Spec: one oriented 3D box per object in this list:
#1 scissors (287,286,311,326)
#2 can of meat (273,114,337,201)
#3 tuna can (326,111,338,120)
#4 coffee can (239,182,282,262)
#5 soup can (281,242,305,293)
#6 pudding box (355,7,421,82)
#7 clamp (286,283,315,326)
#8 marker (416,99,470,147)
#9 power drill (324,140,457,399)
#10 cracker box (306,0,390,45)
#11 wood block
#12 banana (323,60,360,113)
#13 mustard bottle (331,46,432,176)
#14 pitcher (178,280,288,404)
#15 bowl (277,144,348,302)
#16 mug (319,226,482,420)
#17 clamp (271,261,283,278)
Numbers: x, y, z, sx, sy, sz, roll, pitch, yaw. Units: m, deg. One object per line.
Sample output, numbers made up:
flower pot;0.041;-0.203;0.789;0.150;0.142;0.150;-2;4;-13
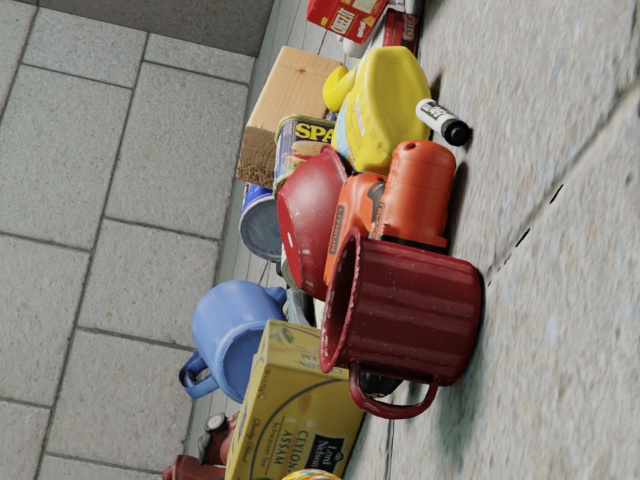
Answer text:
scissors;-0.023;0.073;1.212;0.096;0.016;0.202;176;94;-70
can of meat;0.002;-0.075;1.101;0.057;0.102;0.084;111;166;-52
tuna can;0.018;-0.109;1.276;0.086;0.033;0.086;-168;91;-82
coffee can;-0.053;-0.053;1.439;0.140;0.102;0.103;-88;13;-54
soup can;-0.008;0.001;1.176;0.102;0.068;0.069;-89;13;-48
pudding box;0.061;-0.157;1.040;0.114;0.039;0.090;125;158;-63
clamp;-0.024;0.000;1.296;0.164;0.036;0.210;-108;18;-69
marker;0.091;-0.088;0.798;0.121;0.020;0.020;-108;31;-74
power drill;0.048;0.017;0.819;0.188;0.057;0.184;-159;83;-79
cracker box;0.065;-0.316;1.001;0.164;0.072;0.213;129;163;-72
wood block;-0.037;-0.160;1.406;0.206;0.091;0.090;-72;-2;-50
banana;0.032;-0.186;1.309;0.069;0.037;0.198;-56;10;0
mustard bottle;0.047;-0.093;0.953;0.192;0.058;0.096;127;133;-73
pitcher;-0.102;0.142;1.384;0.243;0.145;0.149;-146;63;-78
bowl;-0.003;-0.005;0.987;0.162;0.055;0.162;168;90;-80
mug;0.049;0.055;0.658;0.093;0.081;0.117;114;166;-55
clamp;-0.047;0.012;1.527;0.171;0.039;0.120;-93;15;-59
